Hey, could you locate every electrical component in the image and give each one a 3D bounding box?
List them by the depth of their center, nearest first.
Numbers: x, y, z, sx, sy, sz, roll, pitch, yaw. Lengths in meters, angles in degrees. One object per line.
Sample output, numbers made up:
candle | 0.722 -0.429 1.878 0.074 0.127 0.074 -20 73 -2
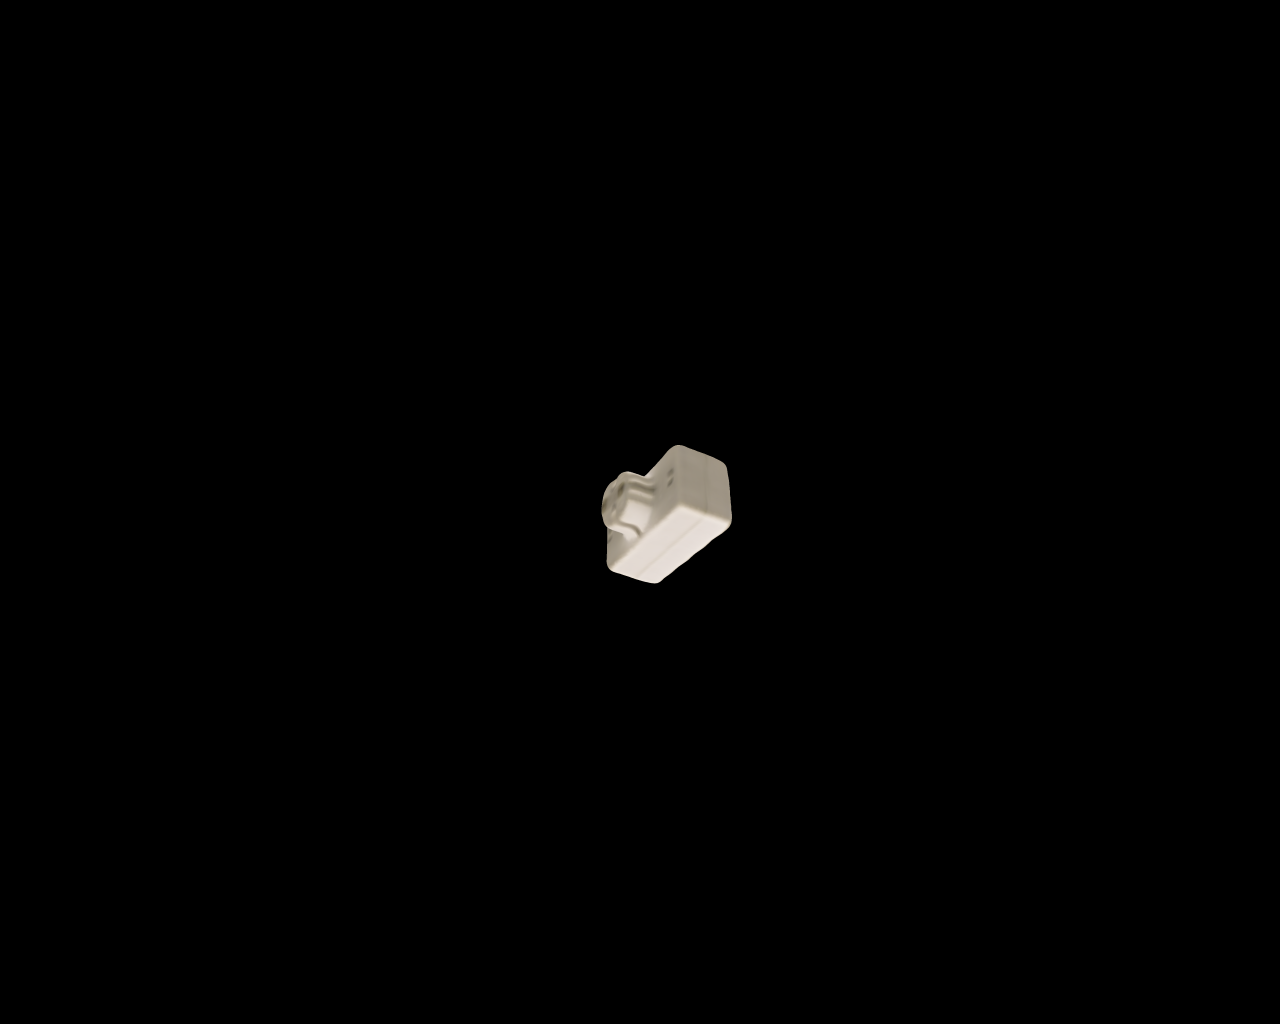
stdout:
electrical component | 0.001 -0.003 0.650 0.076 0.047 0.083 20 -40 -25
